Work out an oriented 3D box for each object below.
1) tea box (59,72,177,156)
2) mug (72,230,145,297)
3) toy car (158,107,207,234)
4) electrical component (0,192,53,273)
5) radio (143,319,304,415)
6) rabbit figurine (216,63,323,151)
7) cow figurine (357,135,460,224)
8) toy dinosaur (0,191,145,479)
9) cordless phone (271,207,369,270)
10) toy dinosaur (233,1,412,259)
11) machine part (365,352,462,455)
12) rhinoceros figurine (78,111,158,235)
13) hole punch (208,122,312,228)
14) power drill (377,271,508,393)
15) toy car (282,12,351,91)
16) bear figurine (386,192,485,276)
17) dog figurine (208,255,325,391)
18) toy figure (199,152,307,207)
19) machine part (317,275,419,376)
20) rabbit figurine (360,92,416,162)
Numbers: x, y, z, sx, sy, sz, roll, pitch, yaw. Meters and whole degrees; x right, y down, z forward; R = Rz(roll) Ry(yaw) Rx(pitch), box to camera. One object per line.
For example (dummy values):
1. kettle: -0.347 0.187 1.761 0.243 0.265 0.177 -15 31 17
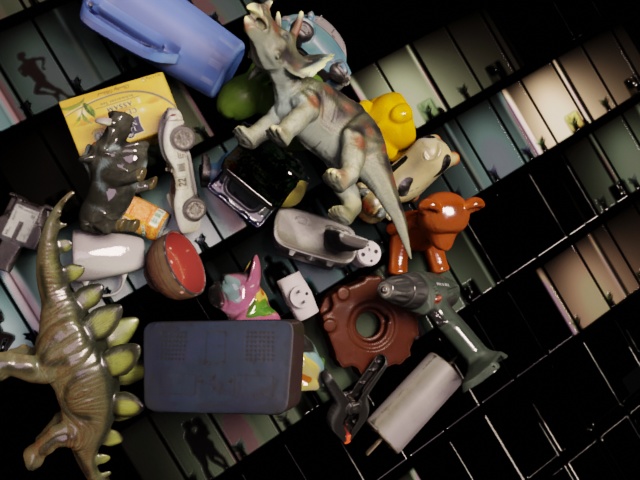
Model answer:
1. tea box: -0.320 -0.198 0.882 0.170 0.068 0.098 -23 90 -14
2. mug: -0.333 0.035 0.852 0.107 0.081 0.109 -4 82 -21
3. toy car: -0.223 -0.109 0.857 0.056 0.074 0.201 -13 115 -19
4. electrical component: -0.468 -0.008 0.843 0.075 0.048 0.119 18 82 -9
5. radio: -0.140 0.182 0.784 0.230 0.073 0.131 -3 79 13
6. rabbit figurine: -0.082 -0.235 0.889 0.170 0.121 0.159 9 96 -14
7. cow figurine: 0.142 -0.099 0.929 0.195 0.127 0.085 -42 78 20
8. toy dinosaur: -0.364 0.172 0.794 0.199 0.105 0.470 -14 105 -13
9. cordless phone: -0.002 -0.003 0.868 0.147 0.184 0.088 17 86 -9
10. toy dinosaur: 0.021 -0.161 0.800 0.404 0.131 0.192 41 67 -16
11. machine part: 0.163 0.278 0.927 0.243 0.079 0.079 -44 94 -13
12. rhinoceros figurine: -0.311 -0.098 0.814 0.112 0.073 0.190 15 92 4
13. hole punch: -0.099 -0.095 0.837 0.142 0.092 0.116 38 53 -6
14. power drill: 0.198 0.139 0.871 0.207 0.232 0.086 49 113 20
15. toy car: -0.008 -0.336 0.943 0.161 0.109 0.103 36 63 -14
16. bear figurine: 0.190 -0.007 0.900 0.120 0.196 0.132 -4 86 -14
17. dog figurine: -0.086 0.136 0.878 0.192 0.108 0.219 0 82 -10
18. toy figure: -0.112 -0.101 0.908 0.180 0.082 0.089 1 88 -15
19. machine part: 0.085 0.147 0.935 0.179 0.056 0.179 1 85 -12
20. rabbit figurine: 0.075 -0.179 0.932 0.173 0.162 0.121 -15 100 5
